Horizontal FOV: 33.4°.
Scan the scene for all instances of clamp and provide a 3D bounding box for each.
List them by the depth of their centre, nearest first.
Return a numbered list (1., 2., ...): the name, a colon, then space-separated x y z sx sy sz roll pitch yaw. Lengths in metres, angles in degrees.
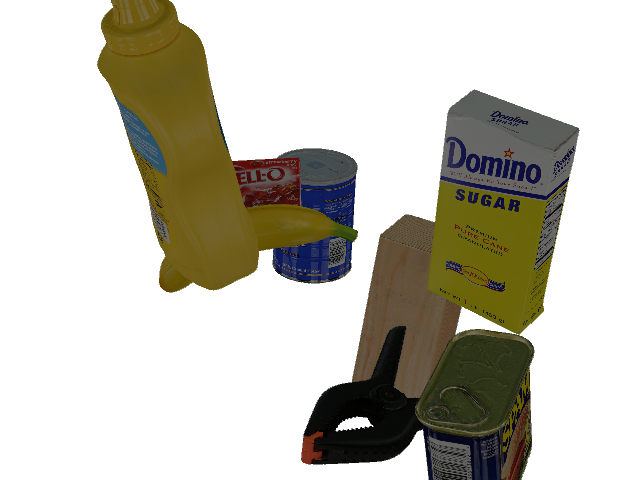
1. clamp: 0.072 0.156 0.978 0.165 0.036 0.209 27 36 33

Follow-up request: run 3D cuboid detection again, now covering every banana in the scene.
1. banana: -0.070 0.006 0.903 0.198 0.037 0.069 -14 -47 27

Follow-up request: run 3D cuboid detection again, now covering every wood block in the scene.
1. wood block: 0.104 0.088 1.211 0.090 0.206 0.090 18 24 19

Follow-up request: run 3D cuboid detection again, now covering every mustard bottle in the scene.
1. mustard bottle: -0.086 -0.066 0.619 0.058 0.191 0.096 -24 44 -13

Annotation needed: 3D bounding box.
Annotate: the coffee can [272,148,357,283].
1. coffee can: -0.008 -0.032 1.335 0.103 0.140 0.103 2 27 -1

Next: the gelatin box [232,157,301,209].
1. gelatin box: -0.065 -0.051 1.116 0.089 0.073 0.030 -2 -40 0

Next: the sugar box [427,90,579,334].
1. sugar box: 0.137 -0.020 0.831 0.093 0.176 0.048 26 45 29

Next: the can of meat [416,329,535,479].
1. can of meat: 0.103 0.121 0.688 0.058 0.084 0.102 6 33 23
